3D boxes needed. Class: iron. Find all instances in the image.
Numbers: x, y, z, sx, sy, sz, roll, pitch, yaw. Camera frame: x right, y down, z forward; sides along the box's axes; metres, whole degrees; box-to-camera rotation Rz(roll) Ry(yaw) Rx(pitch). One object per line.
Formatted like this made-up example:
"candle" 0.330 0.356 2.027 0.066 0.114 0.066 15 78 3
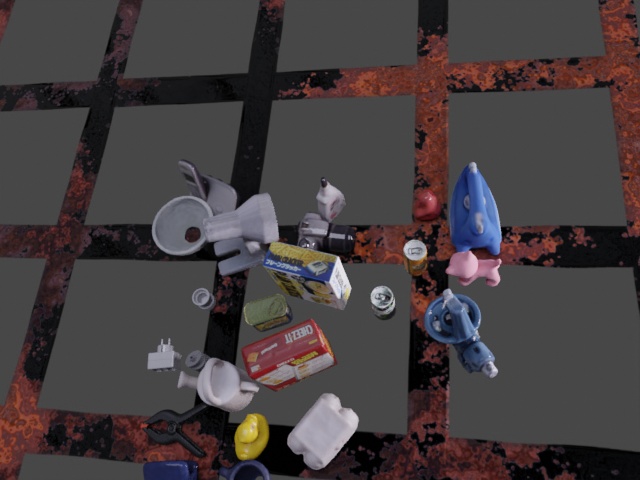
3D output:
"iron" 0.365 -0.095 1.359 0.118 0.142 0.258 -4 67 9

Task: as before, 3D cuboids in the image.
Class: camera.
"camera" 0.013 0.005 1.406 0.136 0.101 0.143 6 69 13

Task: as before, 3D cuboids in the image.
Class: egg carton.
"egg carton" 0.007 0.418 1.249 0.107 0.069 0.150 36 78 22

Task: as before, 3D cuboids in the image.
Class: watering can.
"watering can" -0.227 0.321 1.266 0.173 0.194 0.101 -19 65 3

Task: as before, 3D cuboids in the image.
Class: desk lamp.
"desk lamp" -0.185 -0.012 1.388 0.203 0.214 0.118 -20 65 2

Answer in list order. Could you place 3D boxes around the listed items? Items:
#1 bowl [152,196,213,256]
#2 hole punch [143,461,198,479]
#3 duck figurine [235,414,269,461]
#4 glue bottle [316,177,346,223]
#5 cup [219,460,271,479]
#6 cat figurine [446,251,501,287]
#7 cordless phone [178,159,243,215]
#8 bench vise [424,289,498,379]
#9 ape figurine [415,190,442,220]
"bowl" -0.348 -0.027 1.502 0.167 0.075 0.167 -4 67 9
"hole punch" -0.326 0.534 1.251 0.108 0.091 0.101 -6 66 9
"duck figurine" -0.159 0.434 1.265 0.077 0.086 0.104 13 70 16
"glue bottle" 0.020 -0.108 1.412 0.037 0.173 0.078 32 77 22
"cup" -0.153 0.516 1.224 0.117 0.095 0.092 15 71 17
"cat figurine" 0.350 0.059 1.309 0.127 0.118 0.067 -3 67 10
"cordless phone" -0.287 -0.131 1.474 0.147 0.185 0.094 20 73 18
"bench vise" 0.309 0.183 1.208 0.207 0.220 0.121 37 78 22
"ape figurine" 0.260 -0.090 1.404 0.076 0.092 0.078 36 78 22
